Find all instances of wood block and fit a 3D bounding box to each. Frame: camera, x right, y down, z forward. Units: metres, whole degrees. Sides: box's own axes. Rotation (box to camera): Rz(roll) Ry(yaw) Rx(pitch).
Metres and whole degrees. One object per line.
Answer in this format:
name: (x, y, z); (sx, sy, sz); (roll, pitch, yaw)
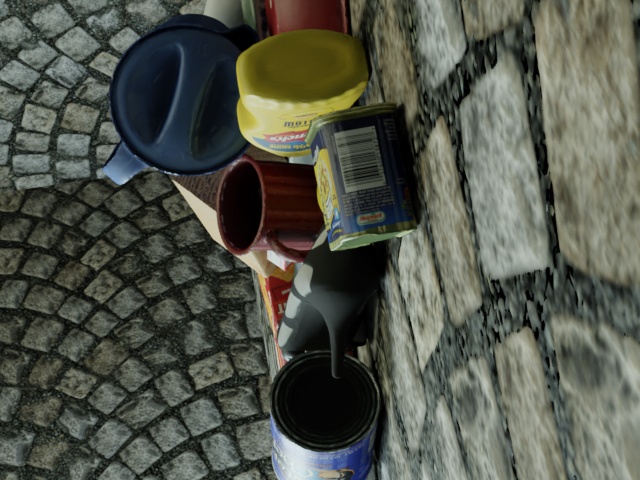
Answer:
wood block: (-0.082, -0.042, 1.193); (0.091, 0.090, 0.206); (35, 170, 16)

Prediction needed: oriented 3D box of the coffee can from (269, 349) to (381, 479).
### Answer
coffee can: (0.003, 0.181, 1.021); (0.140, 0.102, 0.103); (91, 169, -58)

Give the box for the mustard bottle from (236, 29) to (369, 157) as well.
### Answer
mustard bottle: (-0.019, -0.108, 0.862); (0.192, 0.096, 0.058); (113, 147, -78)

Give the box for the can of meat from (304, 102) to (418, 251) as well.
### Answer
can of meat: (0.027, -0.040, 0.722); (0.102, 0.057, 0.084); (138, 122, -83)

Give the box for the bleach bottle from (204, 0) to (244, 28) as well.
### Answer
bleach bottle: (-0.085, -0.288, 1.160); (0.102, 0.068, 0.251); (-59, -17, -68)

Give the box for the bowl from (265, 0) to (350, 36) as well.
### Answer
bowl: (-0.016, -0.204, 0.903); (0.162, 0.055, 0.162); (172, 90, -84)

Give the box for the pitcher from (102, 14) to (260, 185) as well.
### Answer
pitcher: (-0.132, -0.145, 1.025); (0.243, 0.149, 0.145); (-106, 13, -72)

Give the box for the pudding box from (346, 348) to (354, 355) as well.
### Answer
pudding box: (0.014, 0.136, 1.157); (0.113, 0.039, 0.090); (-114, 17, -70)

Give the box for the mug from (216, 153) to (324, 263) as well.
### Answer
mug: (-0.034, -0.023, 0.974); (0.117, 0.081, 0.093); (58, 135, 41)

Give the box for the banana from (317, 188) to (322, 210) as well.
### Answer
banana: (0.018, -0.051, 0.880); (0.198, 0.037, 0.069); (179, 82, -84)

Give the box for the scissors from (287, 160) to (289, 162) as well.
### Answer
scissors: (-0.063, -0.107, 1.227); (0.201, 0.016, 0.096); (52, 169, -21)

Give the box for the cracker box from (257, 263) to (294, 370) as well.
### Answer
cracker box: (-0.035, 0.084, 1.366); (0.214, 0.072, 0.164); (-106, 6, -49)

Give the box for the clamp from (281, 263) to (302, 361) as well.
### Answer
clamp: (-0.007, 0.001, 1.106); (0.164, 0.036, 0.210); (-76, -5, -51)

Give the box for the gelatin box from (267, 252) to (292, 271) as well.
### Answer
gelatin box: (-0.027, -0.017, 1.178); (0.030, 0.073, 0.089); (34, 156, 16)

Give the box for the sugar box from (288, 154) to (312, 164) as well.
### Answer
sugar box: (-0.028, -0.154, 1.122); (0.176, 0.048, 0.093); (-105, 9, -53)
